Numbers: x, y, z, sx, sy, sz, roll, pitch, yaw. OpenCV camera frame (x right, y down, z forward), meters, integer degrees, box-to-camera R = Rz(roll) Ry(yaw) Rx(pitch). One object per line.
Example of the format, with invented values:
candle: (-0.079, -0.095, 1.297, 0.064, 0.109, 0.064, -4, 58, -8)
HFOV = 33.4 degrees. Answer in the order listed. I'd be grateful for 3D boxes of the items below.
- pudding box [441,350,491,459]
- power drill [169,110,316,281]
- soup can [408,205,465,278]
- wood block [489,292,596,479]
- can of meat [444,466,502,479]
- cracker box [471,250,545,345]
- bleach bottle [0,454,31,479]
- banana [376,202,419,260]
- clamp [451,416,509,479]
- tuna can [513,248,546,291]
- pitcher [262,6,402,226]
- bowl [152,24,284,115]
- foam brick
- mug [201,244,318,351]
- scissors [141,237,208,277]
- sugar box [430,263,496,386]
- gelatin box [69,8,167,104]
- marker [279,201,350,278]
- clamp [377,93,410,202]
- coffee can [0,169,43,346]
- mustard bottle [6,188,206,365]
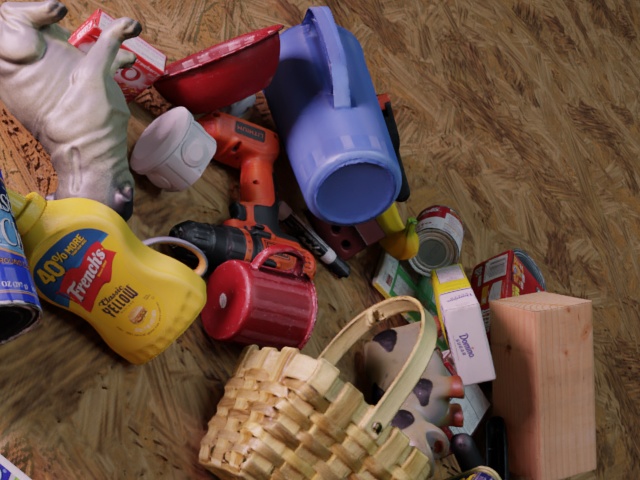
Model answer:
pudding box: (0.151, 0.191, 1.266, 0.090, 0.039, 0.113, 58, 36, -4)
power drill: (-0.091, -0.042, 1.129, 0.184, 0.057, 0.187, 18, 51, -43)
soup can: (0.149, 0.001, 1.371, 0.068, 0.069, 0.102, 52, 20, -8)
wood block: (0.267, 0.174, 1.283, 0.090, 0.091, 0.206, -7, 98, -28)
can of meat: (0.138, 0.290, 1.112, 0.057, 0.102, 0.083, 59, 36, -1)
cracker box: (0.280, 0.145, 1.426, 0.213, 0.072, 0.164, 48, 34, -24)
bleach bottle: (-0.264, 0.173, 0.725, 0.250, 0.068, 0.102, 45, 34, -15)
banana: (0.092, -0.020, 1.315, 0.037, 0.070, 0.198, 10, 16, -15)
clamp: (0.194, 0.302, 1.193, 0.164, 0.036, 0.210, 18, 61, -63)
tuna can: (0.292, 0.057, 1.560, 0.086, 0.034, 0.086, 32, 41, -33)
pitcher: (0.013, -0.140, 1.212, 0.149, 0.145, 0.243, 35, 26, -39)
bowl: (-0.105, -0.177, 1.142, 0.161, 0.162, 0.055, -47, 119, -56)
foam brick: (0.030, -0.019, 1.268, 0.078, 0.053, 0.051, 57, 33, 1)
mug: (-0.057, 0.056, 1.044, 0.081, 0.117, 0.093, 16, 22, -39)
scissors: (-0.200, 0.032, 0.951, 0.201, 0.096, 0.016, 3, 15, -22)
sugar box: (0.163, 0.095, 1.239, 0.176, 0.048, 0.093, -76, 152, -77)
gelatin box: (-0.210, -0.180, 1.069, 0.089, 0.073, 0.030, 33, 42, -33)
marker: (-0.008, 0.002, 1.232, 0.121, 0.020, 0.020, 44, 36, -19)
clamp: (0.085, -0.123, 1.365, 0.120, 0.039, 0.171, 63, -2, 19)
coffee can: (-0.277, 0.006, 0.804, 0.102, 0.103, 0.140, 2, 62, -52)
mustard bottle: (-0.195, 0.020, 0.905, 0.191, 0.096, 0.058, 41, 17, -24)
